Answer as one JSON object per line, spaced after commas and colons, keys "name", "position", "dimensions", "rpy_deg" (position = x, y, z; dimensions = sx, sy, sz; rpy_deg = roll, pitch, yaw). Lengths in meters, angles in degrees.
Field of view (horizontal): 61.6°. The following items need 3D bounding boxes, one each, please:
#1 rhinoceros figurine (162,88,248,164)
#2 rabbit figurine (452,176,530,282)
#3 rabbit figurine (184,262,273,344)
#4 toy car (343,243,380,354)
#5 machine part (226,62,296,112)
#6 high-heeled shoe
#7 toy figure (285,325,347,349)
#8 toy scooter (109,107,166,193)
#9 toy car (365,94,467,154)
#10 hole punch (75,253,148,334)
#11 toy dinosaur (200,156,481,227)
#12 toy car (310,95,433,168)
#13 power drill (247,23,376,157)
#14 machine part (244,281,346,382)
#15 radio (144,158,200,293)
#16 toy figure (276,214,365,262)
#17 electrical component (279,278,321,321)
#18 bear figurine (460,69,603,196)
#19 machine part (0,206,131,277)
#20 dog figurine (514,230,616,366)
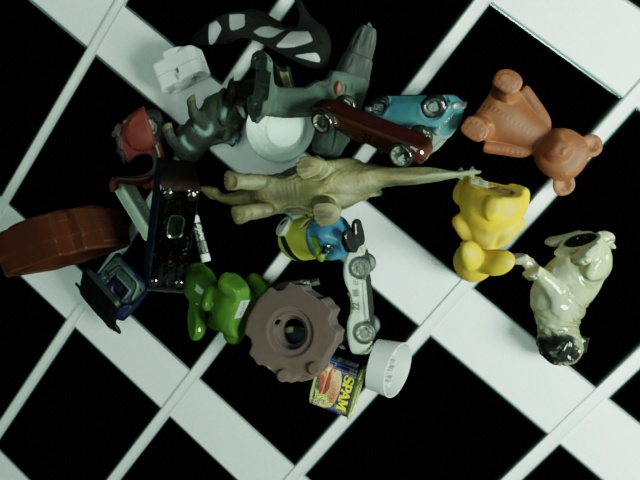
{"name": "rhinoceros figurine", "position": [-0.201, -0.214, 0.997], "dimensions": [0.190, 0.073, 0.112], "rpy_deg": [-34, 86, 16]}
{"name": "rabbit figurine", "position": [0.269, -0.001, 0.869], "dimensions": [0.122, 0.162, 0.173], "rpy_deg": [14, 118, 1]}
{"name": "rabbit figurine", "position": [-0.195, 0.112, 1.029], "dimensions": [0.170, 0.121, 0.159], "rpy_deg": [28, 110, 29]}
{"name": "toy car", "position": [0.072, 0.102, 0.958], "dimensions": [0.056, 0.073, 0.201], "rpy_deg": [-3, 95, 15]}
{"name": "machine part", "position": [-0.100, -0.266, 0.948], "dimensions": [0.139, 0.039, 0.084], "rpy_deg": [-19, 96, -29]}
{"name": "high-heeled shoe", "position": [-0.103, -0.343, 0.962], "dimensions": [0.249, 0.086, 0.145], "rpy_deg": [-12, 108, 23]}
{"name": "toy figure", "position": [-0.021, 0.181, 1.001], "dimensions": [0.155, 0.064, 0.058], "rpy_deg": [-13, 55, 11]}
{"name": "toy scooter", "position": [-0.348, -0.156, 1.028], "dimensions": [0.135, 0.075, 0.183], "rpy_deg": [-16, 97, -8]}
{"name": "toy car", "position": [0.158, -0.190, 0.887], "dimensions": [0.162, 0.109, 0.102], "rpy_deg": [3, 105, 20]}
{"name": "hole punch", "position": [-0.421, 0.103, 1.095], "dimensions": [0.142, 0.092, 0.115], "rpy_deg": [44, 135, 4]}
{"name": "toy dinosaur", "position": [0.015, -0.090, 0.884], "dimensions": [0.472, 0.198, 0.105], "rpy_deg": [1, 102, 21]}
{"name": "toy car", "position": [0.078, -0.168, 0.834], "dimensions": [0.202, 0.089, 0.053], "rpy_deg": [25, 135, 18]}
{"name": "power drill", "position": [-0.014, -0.260, 0.897], "dimensions": [0.086, 0.207, 0.231], "rpy_deg": [32, 117, 51]}
{"name": "machine part", "position": [-0.047, 0.161, 0.952], "dimensions": [0.180, 0.056, 0.179], "rpy_deg": [-1, 85, 16]}
{"name": "radio", "position": [-0.274, -0.023, 0.985], "dimensions": [0.073, 0.131, 0.229], "rpy_deg": [4, 112, -22]}
{"name": "toy figure", "position": [-0.004, -0.001, 0.934], "dimensions": [0.180, 0.082, 0.089], "rpy_deg": [6, 102, 42]}
{"name": "electrical component", "position": [-0.047, 0.114, 1.007], "dimensions": [0.102, 0.045, 0.078], "rpy_deg": [-5, 96, 15]}
{"name": "bear figurine", "position": [0.332, -0.159, 0.834], "dimensions": [0.196, 0.132, 0.120], "rpy_deg": [39, 107, 14]}
{"name": "machine part", "position": [-0.491, 0.000, 1.033], "dimensions": [0.202, 0.201, 0.087], "rpy_deg": [-19, 89, 17]}
{"name": "dog figurine", "position": [0.414, 0.095, 0.865], "dimensions": [0.172, 0.121, 0.190], "rpy_deg": [-23, 104, 20]}
